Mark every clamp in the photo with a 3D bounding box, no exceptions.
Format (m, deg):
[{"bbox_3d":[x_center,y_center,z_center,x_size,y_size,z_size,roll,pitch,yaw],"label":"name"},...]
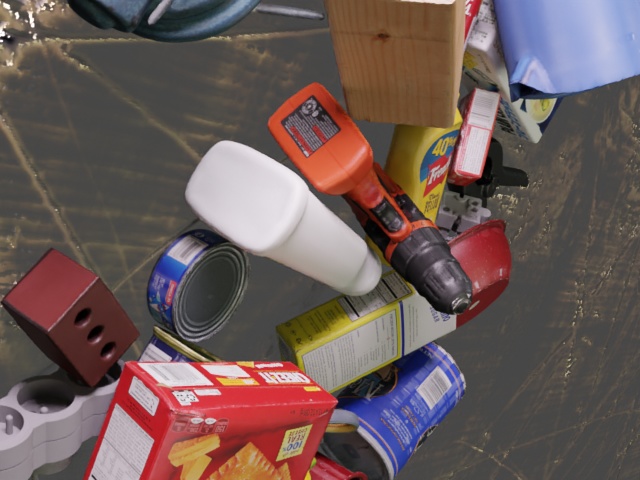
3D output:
[{"bbox_3d":[0.174,-0.054,1.178,0.171,0.039,0.120,38,77,-54],"label":"clamp"}]

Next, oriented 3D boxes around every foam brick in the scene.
[{"bbox_3d":[-0.169,0.054,0.727,0.053,0.051,0.078,-51,147,-20],"label":"foam brick"}]

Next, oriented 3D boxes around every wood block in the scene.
[{"bbox_3d":[0.061,-0.166,0.794,0.206,0.091,0.090,70,28,-72],"label":"wood block"}]

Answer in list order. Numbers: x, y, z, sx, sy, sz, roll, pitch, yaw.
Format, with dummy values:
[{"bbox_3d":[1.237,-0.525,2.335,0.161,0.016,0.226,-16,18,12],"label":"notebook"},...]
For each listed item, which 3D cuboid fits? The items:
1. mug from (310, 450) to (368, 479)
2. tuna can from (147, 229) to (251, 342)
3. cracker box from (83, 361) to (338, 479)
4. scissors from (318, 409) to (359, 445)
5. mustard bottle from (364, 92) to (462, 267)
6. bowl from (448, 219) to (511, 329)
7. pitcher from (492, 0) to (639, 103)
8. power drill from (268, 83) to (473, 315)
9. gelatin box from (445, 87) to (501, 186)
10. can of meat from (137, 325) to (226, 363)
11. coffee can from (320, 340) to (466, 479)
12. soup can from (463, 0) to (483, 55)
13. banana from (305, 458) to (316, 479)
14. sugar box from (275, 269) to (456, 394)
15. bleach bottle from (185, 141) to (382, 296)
[{"bbox_3d":[-0.004,0.261,1.104,0.117,0.082,0.093,3,110,-57],"label":"mug"},{"bbox_3d":[-0.096,0.035,0.840,0.086,0.034,0.086,-36,140,-38],"label":"tuna can"},{"bbox_3d":[-0.096,0.198,0.799,0.163,0.072,0.214,7,110,-46],"label":"cracker box"},{"bbox_3d":[-0.029,0.164,1.005,0.201,0.096,0.016,48,32,-59],"label":"scissors"},{"bbox_3d":[0.094,-0.074,1.021,0.096,0.058,0.192,-23,131,-57],"label":"mustard bottle"},{"bbox_3d":[0.149,0.050,1.139,0.162,0.055,0.162,-32,160,-14],"label":"bowl"},{"bbox_3d":[0.209,-0.248,0.915,0.149,0.145,0.243,-47,123,-72],"label":"pitcher"},{"bbox_3d":[0.043,-0.032,0.876,0.057,0.185,0.187,-40,141,3],"label":"power drill"},{"bbox_3d":[0.149,-0.101,1.064,0.073,0.030,0.089,149,-45,-86],"label":"gelatin box"},{"bbox_3d":[-0.116,0.126,0.858,0.084,0.058,0.102,-58,149,-5],"label":"can of meat"},{"bbox_3d":[0.075,0.180,1.142,0.140,0.103,0.103,-43,144,-31],"label":"coffee can"},{"bbox_3d":[0.097,-0.182,0.935,0.068,0.069,0.102,-4,116,-55],"label":"soup can"},{"bbox_3d":[-0.076,0.273,0.988,0.197,0.037,0.069,-39,167,-6],"label":"banana"},{"bbox_3d":[0.047,0.084,1.021,0.176,0.048,0.093,-27,142,-17],"label":"sugar box"},{"bbox_3d":[-0.006,0.001,0.882,0.068,0.103,0.250,-57,148,-1],"label":"bleach bottle"}]
